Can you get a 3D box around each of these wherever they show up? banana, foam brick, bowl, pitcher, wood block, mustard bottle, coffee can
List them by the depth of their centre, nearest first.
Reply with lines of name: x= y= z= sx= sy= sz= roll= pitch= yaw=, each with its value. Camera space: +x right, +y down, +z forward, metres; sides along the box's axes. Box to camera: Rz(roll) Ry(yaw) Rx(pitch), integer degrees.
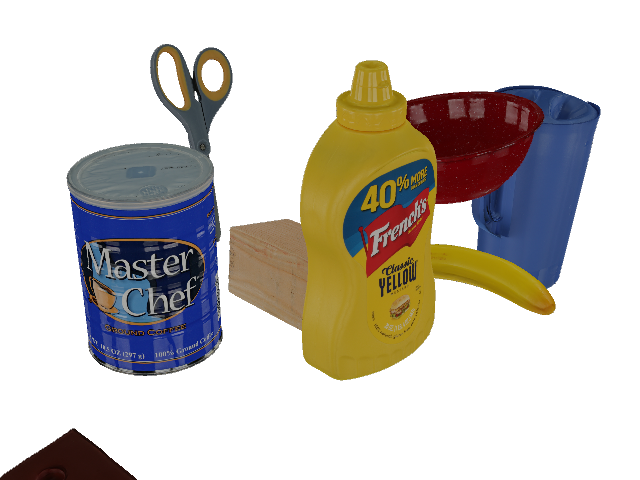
foam brick: x=-0.104 y=0.134 z=0.477 sx=0.078 sy=0.051 sz=0.052 roll=28 pitch=46 yaw=35
mustard bottle: x=0.031 y=-0.015 z=0.648 sx=0.096 sy=0.192 sz=0.058 roll=-23 pitch=35 yaw=-35
coffee can: x=-0.126 y=0.012 z=0.780 sx=0.103 sy=0.140 sz=0.103 roll=0 pitch=27 yaw=0
bowl: x=0.108 y=-0.074 z=0.897 sx=0.162 sy=0.055 sz=0.162 roll=-9 pitch=25 yaw=4
banana: x=0.154 y=0.037 z=1.113 sx=0.198 sy=0.037 sz=0.069 roll=10 pitch=47 yaw=25
wood block: x=-0.019 y=0.044 z=1.273 sx=0.090 sy=0.090 sz=0.206 roll=-8 pitch=19 yaw=-35
pitcher: x=0.253 y=-0.059 z=1.322 sx=0.149 sy=0.243 sz=0.145 roll=4 pitch=27 yaw=1

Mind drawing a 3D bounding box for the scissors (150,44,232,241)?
scissors: x=-0.109 y=-0.109 z=1.086 sx=0.096 sy=0.202 sz=0.016 roll=-29 pitch=13 yaw=-29
